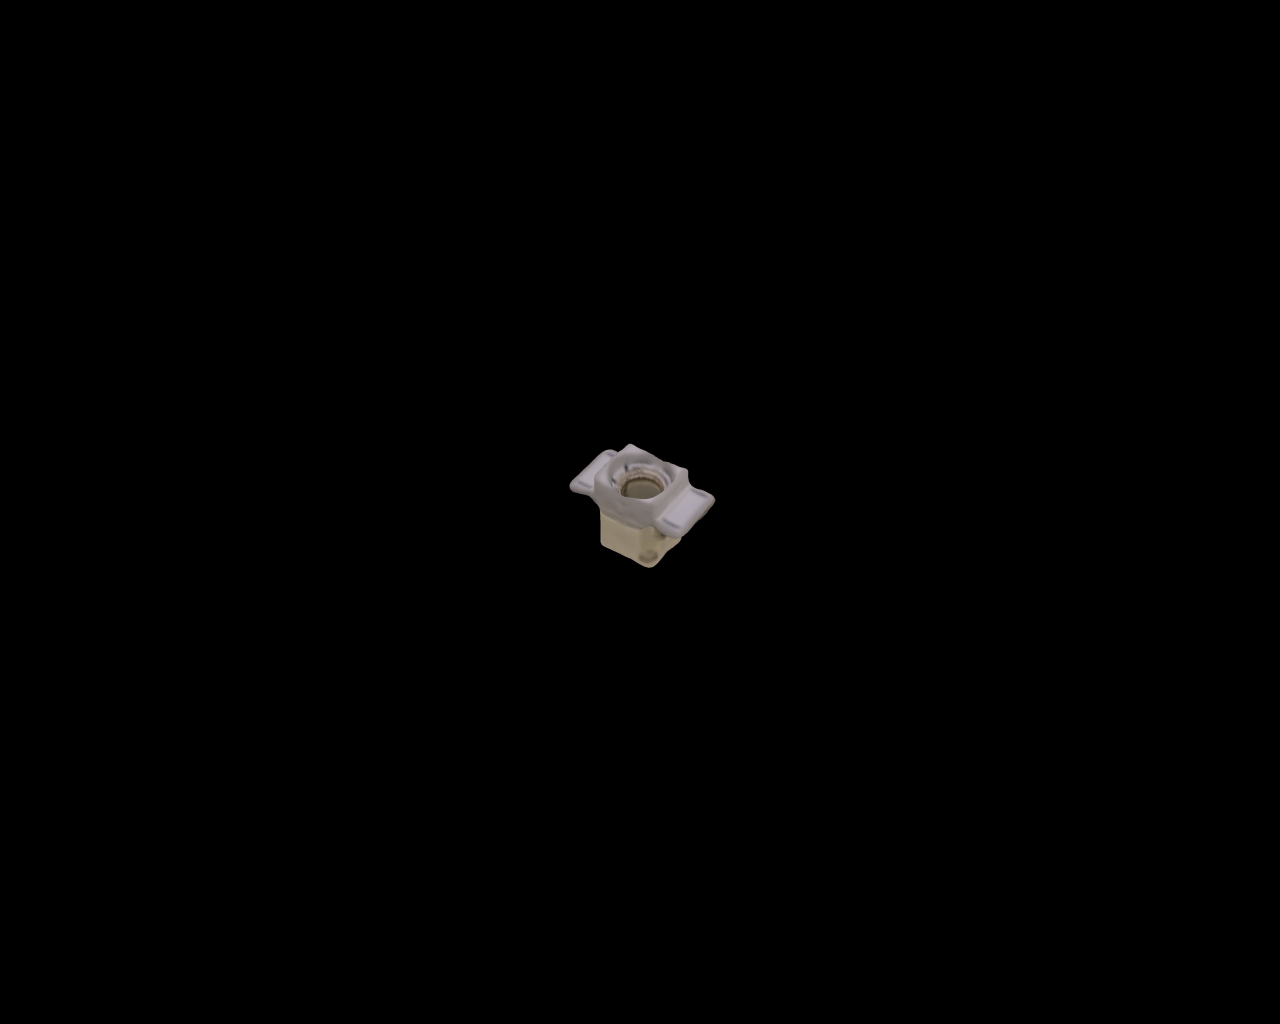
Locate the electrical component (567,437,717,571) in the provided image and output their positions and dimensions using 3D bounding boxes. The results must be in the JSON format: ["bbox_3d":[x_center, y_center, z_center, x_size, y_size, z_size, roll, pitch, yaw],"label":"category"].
[{"bbox_3d":[0.001,-0.003,0.650,0.081,0.063,0.042,27,50,25],"label":"electrical component"}]
